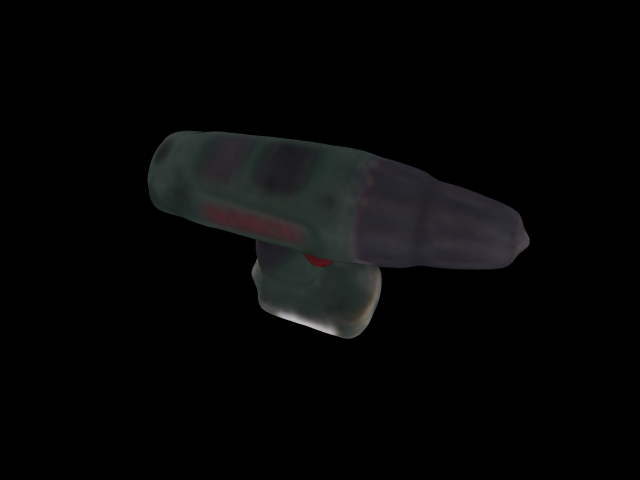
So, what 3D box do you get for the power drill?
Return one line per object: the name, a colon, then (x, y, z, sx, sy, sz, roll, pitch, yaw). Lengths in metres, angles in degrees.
power drill: (0.004, 0.001, 0.400, 0.229, 0.208, 0.076, 17, 68, 7)
